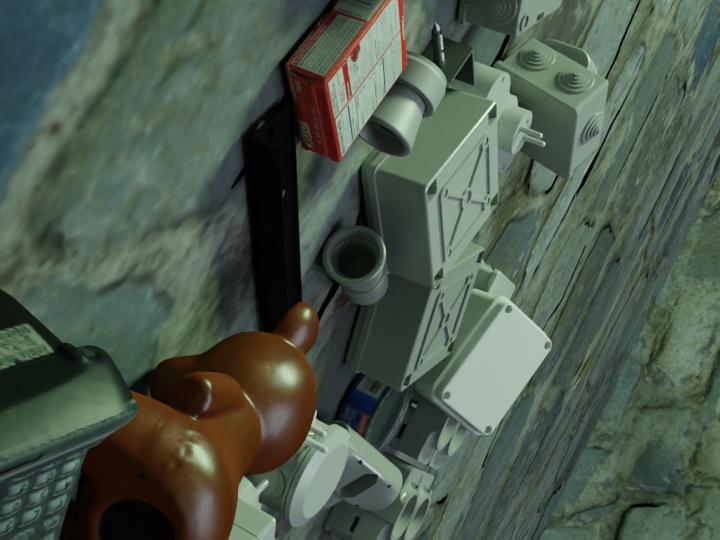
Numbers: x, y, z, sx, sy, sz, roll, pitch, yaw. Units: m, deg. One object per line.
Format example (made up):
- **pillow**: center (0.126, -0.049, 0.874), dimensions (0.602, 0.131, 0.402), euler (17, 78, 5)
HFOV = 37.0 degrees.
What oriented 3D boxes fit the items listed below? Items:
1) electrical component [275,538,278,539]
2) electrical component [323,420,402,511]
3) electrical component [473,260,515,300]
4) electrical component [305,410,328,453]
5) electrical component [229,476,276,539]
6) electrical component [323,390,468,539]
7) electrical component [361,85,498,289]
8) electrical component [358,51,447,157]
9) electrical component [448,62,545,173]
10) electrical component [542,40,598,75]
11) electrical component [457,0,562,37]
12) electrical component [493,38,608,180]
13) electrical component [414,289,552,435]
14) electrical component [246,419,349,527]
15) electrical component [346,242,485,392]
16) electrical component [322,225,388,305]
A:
- **electrical component**: center (-0.085, 0.239, 0.817), dimensions (0.075, 0.047, 0.083), euler (-61, 159, -12)
- **electrical component**: center (-0.018, 0.171, 0.889), dimensions (0.079, 0.043, 0.077), euler (-34, 126, 16)
- **electrical component**: center (0.105, 0.039, 1.050), dimensions (0.099, 0.048, 0.100), euler (-65, 159, -2)
- **electrical component**: center (-0.054, 0.094, 0.690), dimensions (0.047, 0.077, 0.065), euler (-51, 155, -33)
- **electrical component**: center (-0.086, 0.148, 0.662), dimensions (0.076, 0.083, 0.047), euler (-43, 150, -46)
- **electrical component**: center (0.047, 0.186, 1.059), dimensions (0.186, 0.060, 0.105), euler (-63, 159, -7)
- **electrical component**: center (0.055, -0.062, 0.797), dimensions (0.108, 0.056, 0.108), euler (-51, 150, -32)
- **electrical component**: center (0.026, -0.108, 0.702), dimensions (0.055, 0.045, 0.045), euler (-59, 159, -16)
- **electrical component**: center (0.114, -0.116, 0.864), dimensions (0.052, 0.074, 0.138), euler (-63, 159, -6)
- **electrical component**: center (0.180, -0.159, 1.004), dimensions (0.095, 0.054, 0.059), euler (-67, 159, 6)
- **electrical component**: center (0.118, -0.225, 0.784), dimensions (0.100, 0.048, 0.099), euler (-40, 146, -46)
- **electrical component**: center (0.162, -0.139, 0.922), dimensions (0.048, 0.100, 0.099), euler (-42, 152, -22)
- **electrical component**: center (0.109, 0.083, 0.974), dimensions (0.078, 0.057, 0.113), euler (41, 81, -28)
- **electrical component**: center (-0.047, 0.145, 0.801), dimensions (0.080, 0.051, 0.080), euler (-50, 155, -35)
- **electrical component**: center (0.047, 0.030, 0.889), dimensions (0.109, 0.056, 0.108), euler (-27, 138, -58)
- **electrical component**: center (0.000, 0.000, 0.768), dimensions (0.044, 0.044, 0.065), euler (-60, 164, -14)
